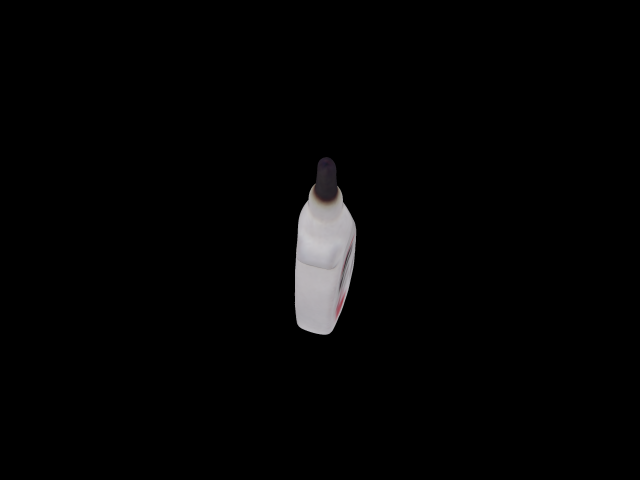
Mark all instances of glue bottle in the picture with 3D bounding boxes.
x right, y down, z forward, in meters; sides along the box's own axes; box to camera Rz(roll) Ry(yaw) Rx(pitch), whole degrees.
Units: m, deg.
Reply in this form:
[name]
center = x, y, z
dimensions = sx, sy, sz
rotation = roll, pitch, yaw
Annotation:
[glue bottle]
center = 0.004, 0.001, 0.400
dimensions = 0.037, 0.173, 0.078
rotation = 11, 60, 7
